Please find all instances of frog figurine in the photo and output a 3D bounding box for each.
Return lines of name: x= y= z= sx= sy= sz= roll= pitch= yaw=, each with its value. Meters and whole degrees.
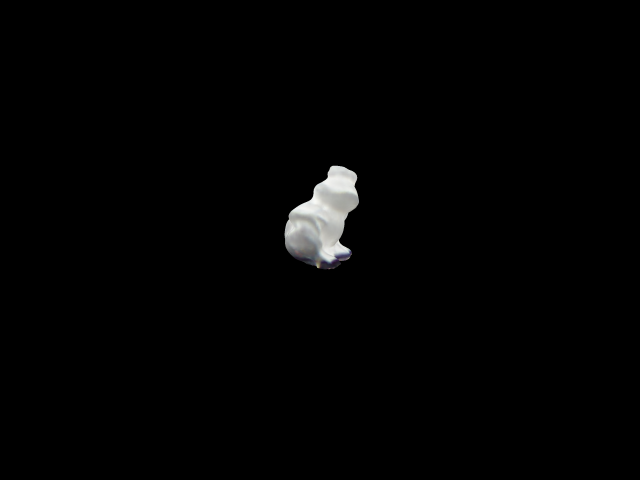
frog figurine: x=0.003 y=-0.043 z=0.850 sx=0.123 sy=0.158 sz=0.138 roll=6 pitch=10 yaw=40
